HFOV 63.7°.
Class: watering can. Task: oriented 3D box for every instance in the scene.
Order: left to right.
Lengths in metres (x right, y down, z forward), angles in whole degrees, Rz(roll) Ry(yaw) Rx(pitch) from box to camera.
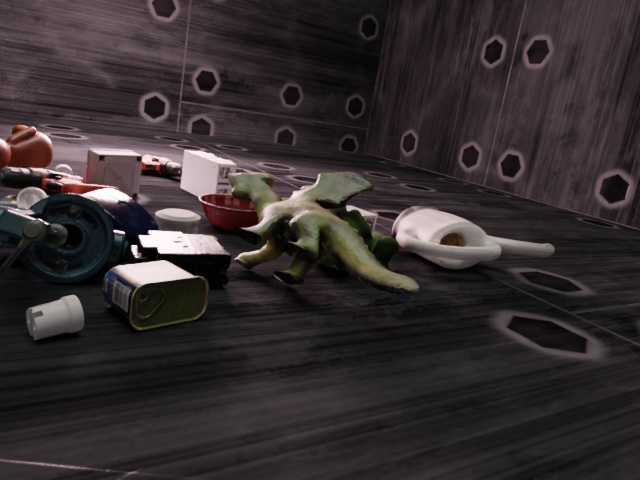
[{"bbox_3d":[0.302,0.001,1.095,0.348,0.103,0.227,2,15,-24],"label":"watering can"}]

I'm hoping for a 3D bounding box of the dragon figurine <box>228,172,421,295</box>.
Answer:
[{"bbox_3d":[0.003,-0.042,0.833,0.412,0.119,0.248,14,50,26],"label":"dragon figurine"}]
